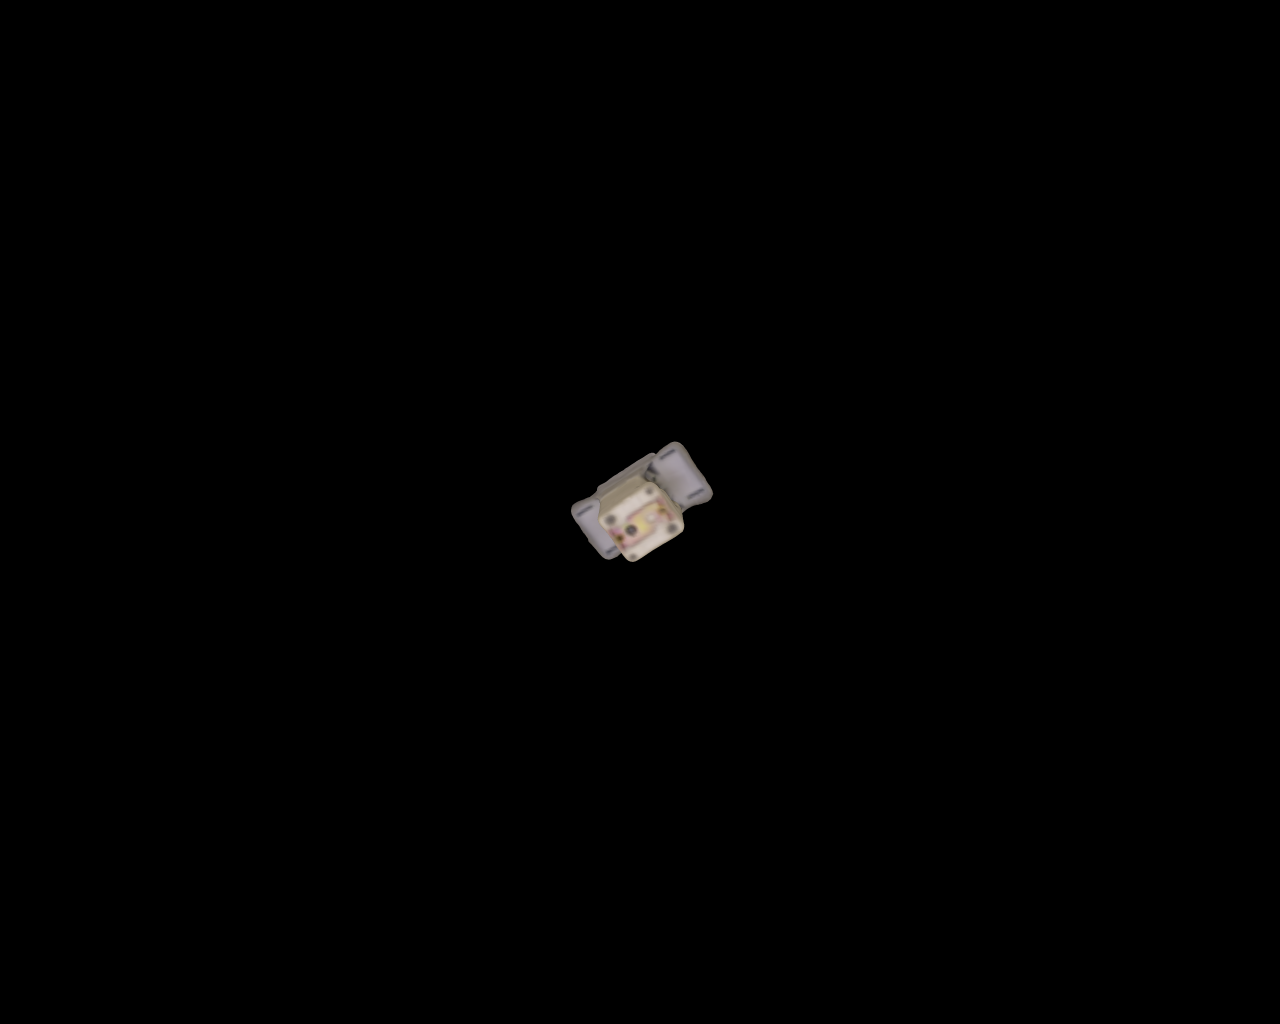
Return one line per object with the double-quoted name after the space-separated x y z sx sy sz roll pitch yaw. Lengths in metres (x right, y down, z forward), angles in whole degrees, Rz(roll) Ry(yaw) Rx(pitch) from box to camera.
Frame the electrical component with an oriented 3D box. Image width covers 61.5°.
0.001 -0.003 0.650 0.081 0.042 0.064 -33 16 11 "electrical component"
